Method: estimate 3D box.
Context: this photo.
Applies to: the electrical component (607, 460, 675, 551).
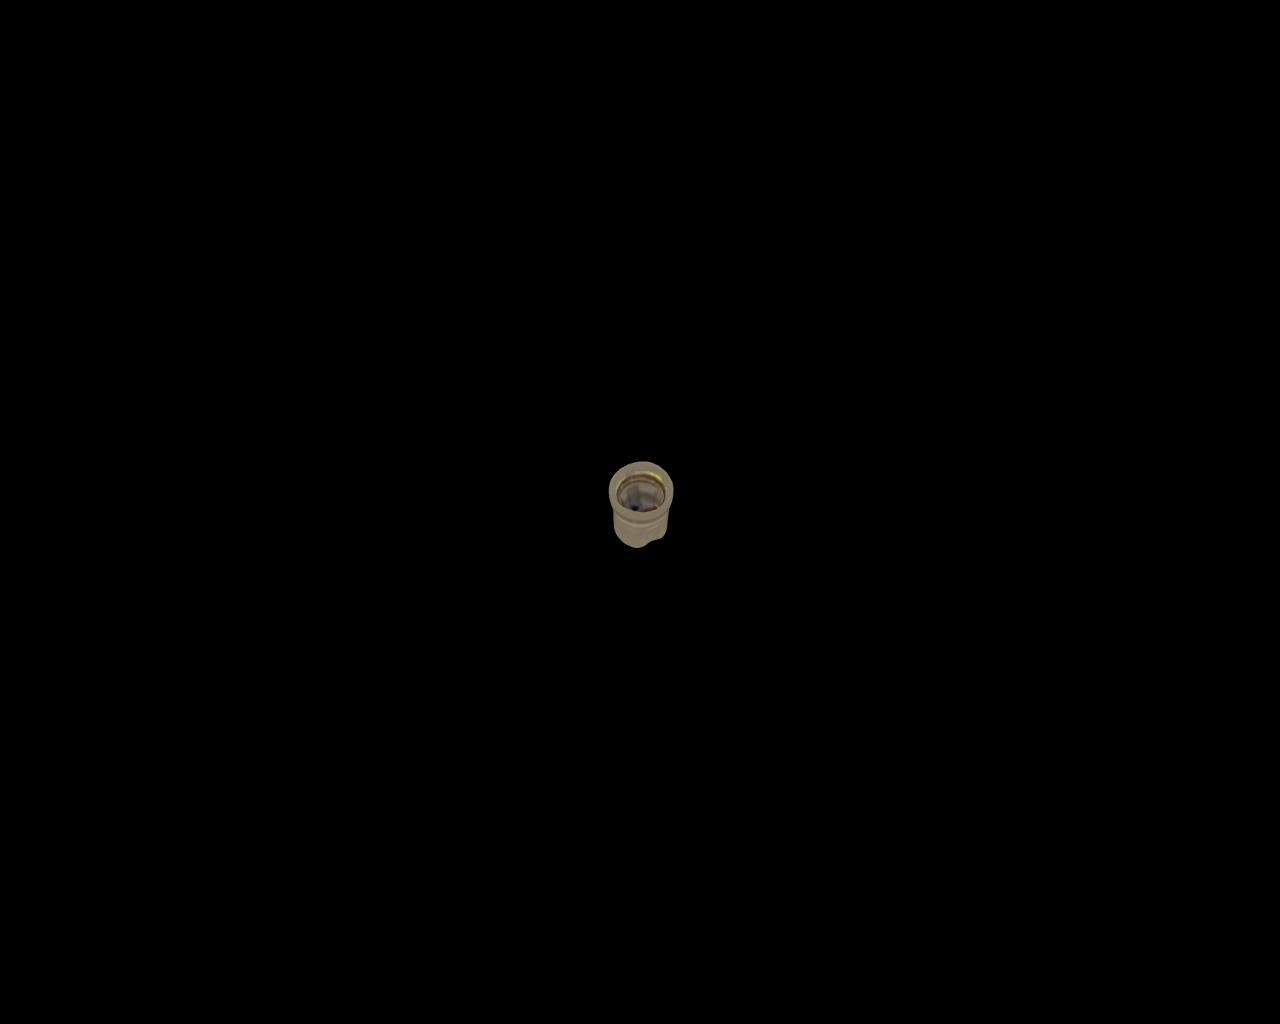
[{"bbox_3d":[0.001,-0.003,0.650,0.040,0.040,0.046,0,-34,0],"label":"electrical component"}]
